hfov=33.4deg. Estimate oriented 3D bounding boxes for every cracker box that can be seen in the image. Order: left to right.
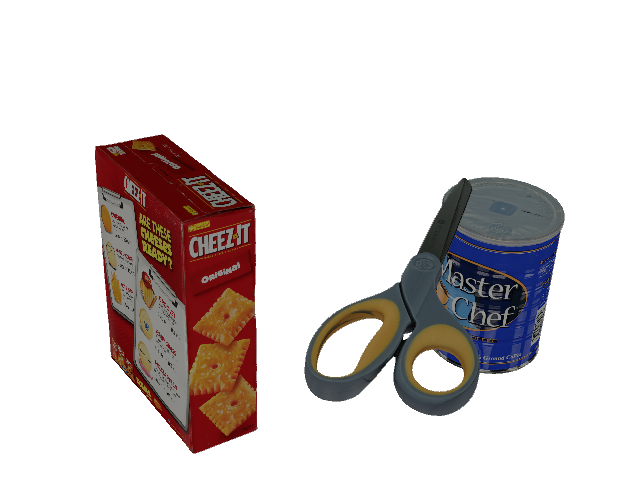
[{"bbox_3d":[-0.118,0.040,0.884,0.072,0.214,0.164,-16,33,-30],"label":"cracker box"}]

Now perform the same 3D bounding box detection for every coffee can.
[{"bbox_3d":[0.151,0.030,0.933,0.103,0.140,0.103,2,33,-1],"label":"coffee can"}]

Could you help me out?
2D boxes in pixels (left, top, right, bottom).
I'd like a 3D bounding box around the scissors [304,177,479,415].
[{"bbox_3d":[0.069,0.029,0.584,0.096,0.016,0.201,24,44,28],"label":"scissors"}]
